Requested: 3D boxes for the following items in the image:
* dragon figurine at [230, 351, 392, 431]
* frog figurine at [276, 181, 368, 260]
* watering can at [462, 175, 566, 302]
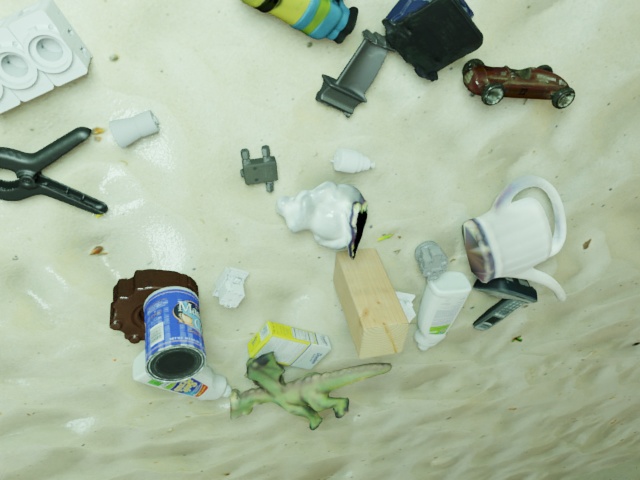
[{"bbox_3d":[-0.059,0.328,1.188,0.240,0.125,0.404,32,124,-31],"label":"dragon figurine"},{"bbox_3d":[0.003,-0.048,0.951,0.160,0.125,0.134,15,144,18],"label":"frog figurine"},{"bbox_3d":[0.429,0.029,1.109,0.224,0.106,0.341,-21,116,-1],"label":"watering can"}]
